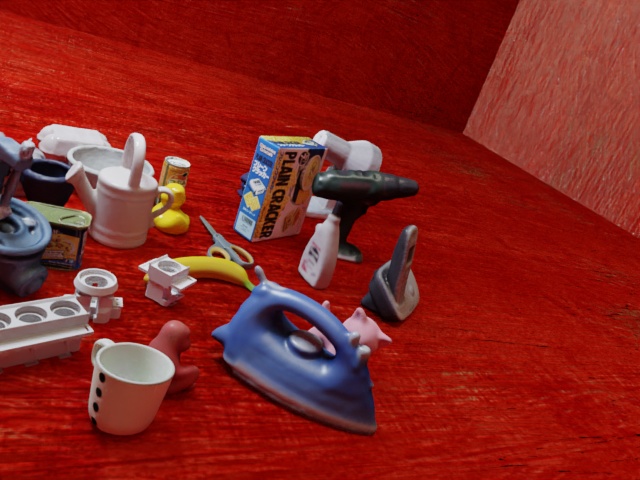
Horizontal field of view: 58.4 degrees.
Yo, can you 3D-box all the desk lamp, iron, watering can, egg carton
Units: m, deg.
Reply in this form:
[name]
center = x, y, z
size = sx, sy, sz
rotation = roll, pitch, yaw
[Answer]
[desk lamp]
center = 0.032, -0.162, 1.438
size = 0.204, 0.213, 0.117
rotation = 5, 26, -31
[iron]
center = -0.014, 0.146, 0.787
size = 0.257, 0.141, 0.119
rotation = 27, 23, 17
[watering can]
center = -0.341, -0.091, 0.991
size = 0.100, 0.194, 0.173
rotation = 36, 27, 34
[egg carton]
center = -0.532, -0.201, 1.249
size = 0.151, 0.069, 0.107
rotation = 3, 28, -35

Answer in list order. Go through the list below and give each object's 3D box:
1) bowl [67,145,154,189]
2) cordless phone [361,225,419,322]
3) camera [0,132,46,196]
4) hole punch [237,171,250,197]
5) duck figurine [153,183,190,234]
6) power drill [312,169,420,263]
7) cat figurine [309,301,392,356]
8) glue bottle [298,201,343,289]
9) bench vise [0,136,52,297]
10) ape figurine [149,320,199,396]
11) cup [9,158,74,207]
[bowl]
center = -0.427, -0.127, 1.160
size = 0.167, 0.075, 0.167
rotation = 17, 22, -7
[cordless phone]
center = 0.162, 0.052, 1.091
size = 0.094, 0.185, 0.148
rotation = 26, 23, 16
[camera]
center = -0.587, -0.153, 1.053
size = 0.144, 0.101, 0.136
rotation = 3, 28, -35
[hole punch]
center = -0.133, -0.134, 1.397
size = 0.108, 0.091, 0.101
rotation = 35, 27, 33
[duck figurine]
center = -0.288, -0.067, 1.123
size = 0.078, 0.086, 0.104
rotation = 3, 27, -34
[power drill]
center = 0.081, -0.059, 1.249
size = 0.230, 0.208, 0.075
rotation = 12, 23, -17
[cat figurine]
center = 0.041, 0.144, 0.869
size = 0.067, 0.118, 0.127
rotation = -6, 34, -47
[glue bottle]
center = 0.010, 0.004, 1.091
size = 0.037, 0.173, 0.078
rotation = 0, 29, -39
[bench vise]
center = -0.455, -0.048, 0.764
size = 0.207, 0.220, 0.121
rotation = 18, 22, -5
[ape figurine]
center = -0.186, 0.143, 0.717
size = 0.076, 0.092, 0.077
rotation = 3, 28, -36
[cup]
center = -0.485, -0.085, 0.988
size = 0.118, 0.095, 0.091
rotation = 12, 24, -19
